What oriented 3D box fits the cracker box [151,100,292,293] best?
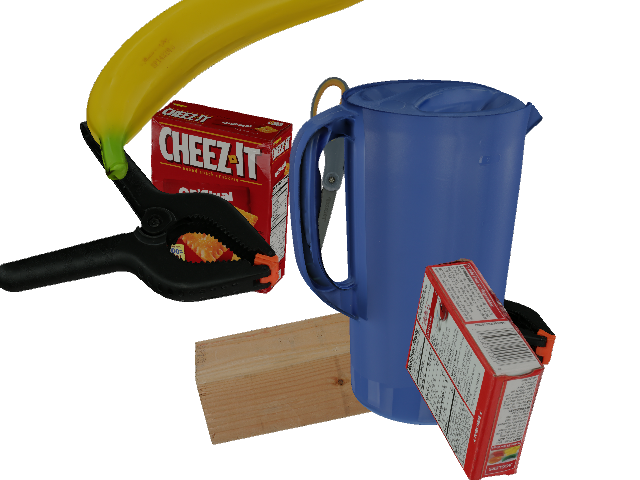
[{"bbox_3d":[-0.126,-0.052,1.332,0.164,0.214,0.072,13,29,16],"label":"cracker box"}]

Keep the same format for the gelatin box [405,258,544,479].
[{"bbox_3d":[0.077,0.064,0.545,0.030,0.073,0.089,-7,37,-17],"label":"gelatin box"}]

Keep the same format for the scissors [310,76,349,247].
[{"bbox_3d":[0.031,-0.067,1.066,0.096,0.202,0.016,-2,-12,2],"label":"scissors"}]

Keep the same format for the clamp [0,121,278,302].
[{"bbox_3d":[-0.130,-0.014,0.838,0.210,0.164,0.036,11,-31,5],"label":"clamp"}]

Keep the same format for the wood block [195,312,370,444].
[{"bbox_3d":[-0.033,0.153,1.215,0.206,0.091,0.090,-11,26,-1],"label":"wood block"}]

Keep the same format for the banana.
[{"bbox_3d":[-0.052,-0.102,0.554,0.070,0.197,0.037,40,-24,20],"label":"banana"}]

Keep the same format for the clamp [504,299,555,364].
[{"bbox_3d":[0.155,0.067,1.031,0.172,0.039,0.120,24,36,29],"label":"clamp"}]

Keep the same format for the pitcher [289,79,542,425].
[{"bbox_3d":[0.069,0.008,0.781,0.149,0.243,0.144,9,20,22],"label":"pitcher"}]
